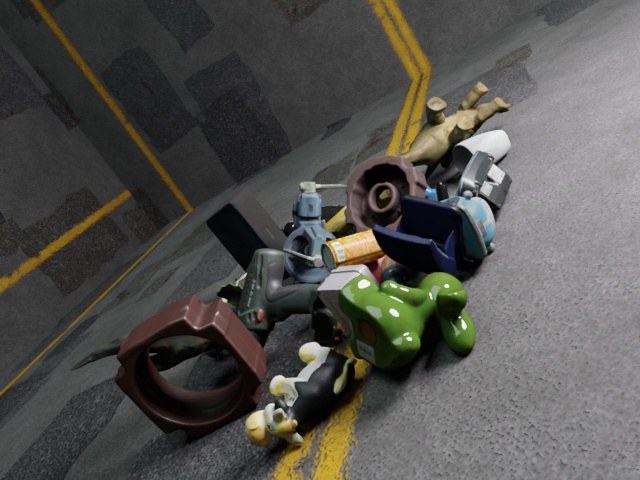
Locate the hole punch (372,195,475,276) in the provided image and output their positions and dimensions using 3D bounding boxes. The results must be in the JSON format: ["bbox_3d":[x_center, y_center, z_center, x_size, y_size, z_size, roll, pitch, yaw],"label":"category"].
[{"bbox_3d":[0.150,0.008,0.810,0.142,0.115,0.092,15,44,39],"label":"hole punch"}]

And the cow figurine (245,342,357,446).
[{"bbox_3d":[-0.021,0.217,0.729,0.098,0.068,0.167,-1,37,51],"label":"cow figurine"}]

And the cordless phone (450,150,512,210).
[{"bbox_3d":[0.254,-0.068,1.005,0.184,0.089,0.146,-44,5,45],"label":"cordless phone"}]

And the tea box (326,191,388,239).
[{"bbox_3d":[0.084,-0.041,1.240,0.169,0.068,0.098,-43,18,-25],"label":"tea box"}]

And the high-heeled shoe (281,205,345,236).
[{"bbox_3d":[0.009,-0.037,1.421,0.249,0.086,0.145,-8,-6,20],"label":"high-heeled shoe"}]

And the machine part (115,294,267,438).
[{"bbox_3d":[-0.203,0.202,0.863,0.201,0.200,0.087,-30,20,13],"label":"machine part"}]

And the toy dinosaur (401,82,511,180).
[{"bbox_3d":[0.267,-0.221,1.210,0.471,0.105,0.198,-26,-24,-28],"label":"toy dinosaur"}]

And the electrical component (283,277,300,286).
[{"bbox_3d":[-0.069,0.103,1.205,0.094,0.021,0.063,-32,17,11],"label":"electrical component"}]

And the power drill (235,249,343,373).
[{"bbox_3d":[-0.059,0.133,0.919,0.086,0.232,0.207,10,-6,-44],"label":"power drill"}]

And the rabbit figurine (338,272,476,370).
[{"bbox_3d":[0.133,0.089,0.719,0.170,0.121,0.159,-26,15,-28],"label":"rabbit figurine"}]

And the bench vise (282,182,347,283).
[{"bbox_3d":[-0.013,-0.004,1.082,0.129,0.223,0.241,10,10,-8],"label":"bench vise"}]

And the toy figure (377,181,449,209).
[{"bbox_3d":[0.177,-0.063,1.107,0.180,0.082,0.089,-17,55,27],"label":"toy figure"}]

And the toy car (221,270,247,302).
[{"bbox_3d":[-0.184,0.139,1.230,0.056,0.073,0.202,-25,19,40],"label":"toy car"}]

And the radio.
[{"bbox_3d":[-0.163,0.000,1.316,0.131,0.229,0.073,-26,17,41],"label":"radio"}]

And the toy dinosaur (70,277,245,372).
[{"bbox_3d":[-0.230,0.163,0.998,0.192,0.131,0.405,-37,-11,31],"label":"toy dinosaur"}]

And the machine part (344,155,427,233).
[{"bbox_3d":[0.129,-0.080,1.062,0.179,0.179,0.056,-24,-25,31],"label":"machine part"}]

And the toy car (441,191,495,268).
[{"bbox_3d":[0.228,-0.020,0.873,0.103,0.109,0.162,-27,5,-20],"label":"toy car"}]

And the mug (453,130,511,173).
[{"bbox_3d":[0.349,-0.188,1.159,0.107,0.080,0.109,-28,3,-12],"label":"mug"}]

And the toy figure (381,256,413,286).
[{"bbox_3d":[0.138,0.042,0.918,0.057,0.064,0.154,-53,3,43],"label":"toy figure"}]
